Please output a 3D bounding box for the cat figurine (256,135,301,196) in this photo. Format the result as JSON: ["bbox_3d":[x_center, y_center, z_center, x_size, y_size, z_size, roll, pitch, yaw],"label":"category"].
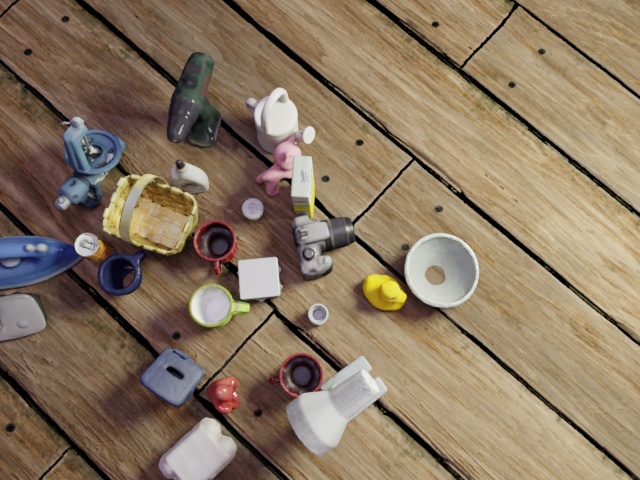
[{"bbox_3d":[-0.090,-0.174,1.314,0.067,0.118,0.128,44,80,8],"label":"cat figurine"}]

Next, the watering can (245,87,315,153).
[{"bbox_3d":[-0.092,-0.274,1.297,0.173,0.194,0.101,11,77,1],"label":"watering can"}]

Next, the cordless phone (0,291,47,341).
[{"bbox_3d":[-0.673,0.154,1.192,0.147,0.185,0.094,-15,78,-4],"label":"cordless phone"}]

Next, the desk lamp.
[{"bbox_3d":[0.039,0.326,1.158,0.203,0.213,0.118,-36,81,-9],"label":"desk lamp"}]

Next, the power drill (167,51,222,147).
[{"bbox_3d":[-0.280,-0.291,1.288,0.075,0.208,0.230,9,77,1],"label":"power drill"}]

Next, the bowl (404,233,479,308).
[{"bbox_3d":[0.267,0.073,1.291,0.167,0.075,0.167,0,78,-1],"label":"bowl"}]

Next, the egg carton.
[{"bbox_3d":[-0.253,0.454,1.196,0.150,0.069,0.107,-43,82,-10],"label":"egg carton"}]

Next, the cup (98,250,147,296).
[{"bbox_3d":[-0.420,0.072,1.263,0.091,0.095,0.118,41,80,7],"label":"cup"}]

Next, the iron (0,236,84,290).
[{"bbox_3d":[-0.661,0.033,1.241,0.258,0.141,0.118,-9,78,-3],"label":"iron"}]

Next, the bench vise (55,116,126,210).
[{"bbox_3d":[-0.509,-0.165,1.249,0.121,0.220,0.207,9,77,1],"label":"bench vise"}]

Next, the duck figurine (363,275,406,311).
[{"bbox_3d":[0.146,0.113,1.273,0.104,0.086,0.077,30,79,5],"label":"duck figurine"}]

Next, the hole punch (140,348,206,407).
[{"bbox_3d":[-0.312,0.289,1.220,0.108,0.091,0.101,32,79,6],"label":"hole punch"}]

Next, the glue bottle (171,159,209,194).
[{"bbox_3d":[-0.298,-0.145,1.274,0.078,0.173,0.037,-10,78,-3],"label":"glue bottle"}]

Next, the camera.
[{"bbox_3d":[0.012,0.005,1.286,0.137,0.101,0.143,-12,78,-4],"label":"camera"}]

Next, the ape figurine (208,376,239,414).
[{"bbox_3d":[-0.204,0.326,1.214,0.076,0.092,0.078,29,78,5],"label":"ape figurine"}]
